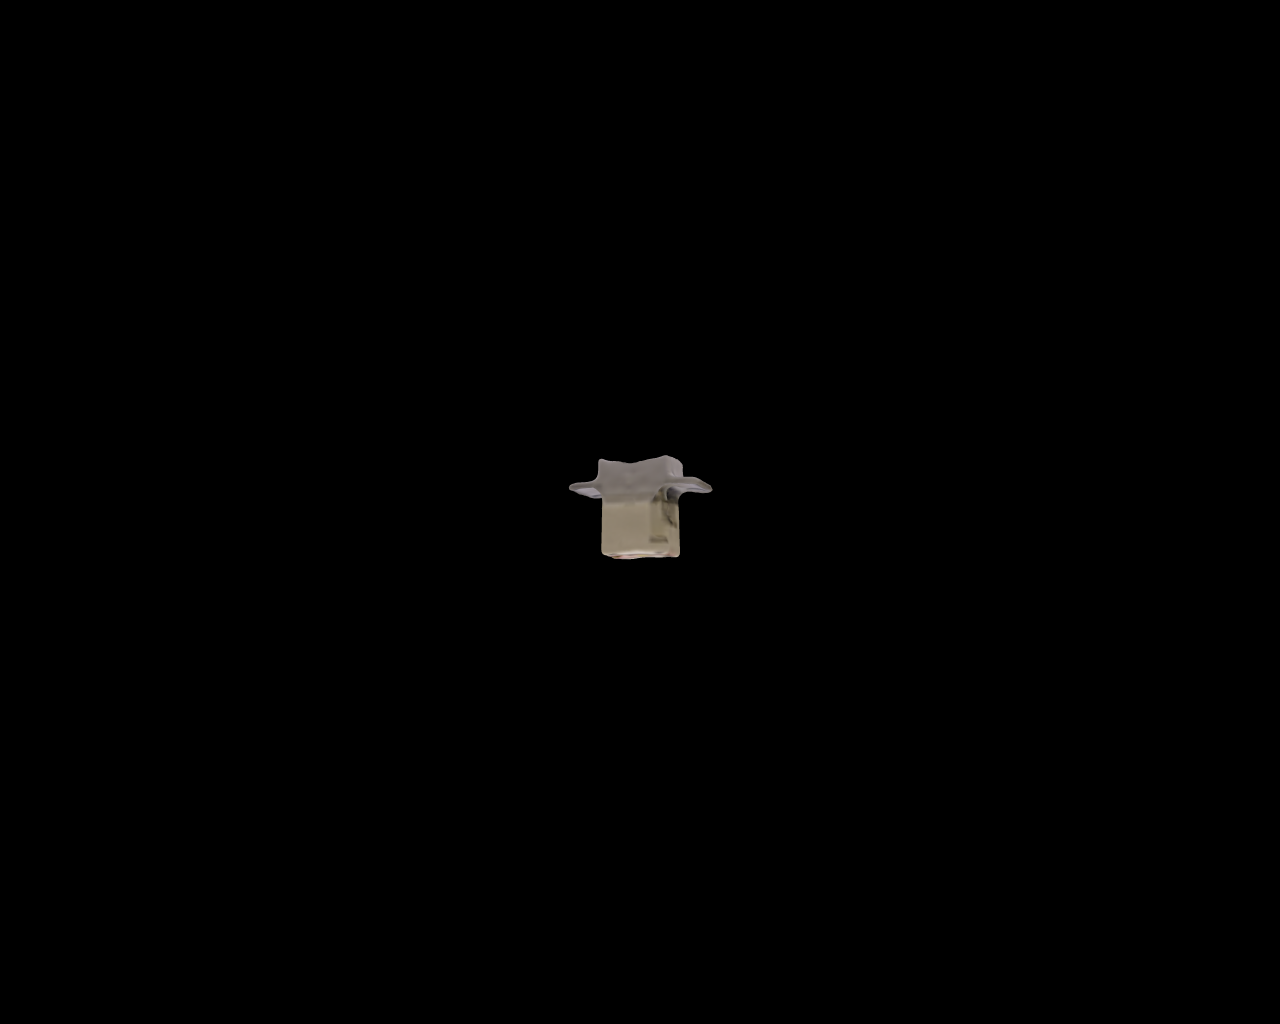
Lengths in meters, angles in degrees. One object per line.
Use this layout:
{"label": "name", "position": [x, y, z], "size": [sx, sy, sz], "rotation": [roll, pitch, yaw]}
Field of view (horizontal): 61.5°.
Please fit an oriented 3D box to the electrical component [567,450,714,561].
{"label": "electrical component", "position": [0.001, -0.003, 0.650], "size": [0.081, 0.063, 0.042], "rotation": [-2, -7, 18]}
